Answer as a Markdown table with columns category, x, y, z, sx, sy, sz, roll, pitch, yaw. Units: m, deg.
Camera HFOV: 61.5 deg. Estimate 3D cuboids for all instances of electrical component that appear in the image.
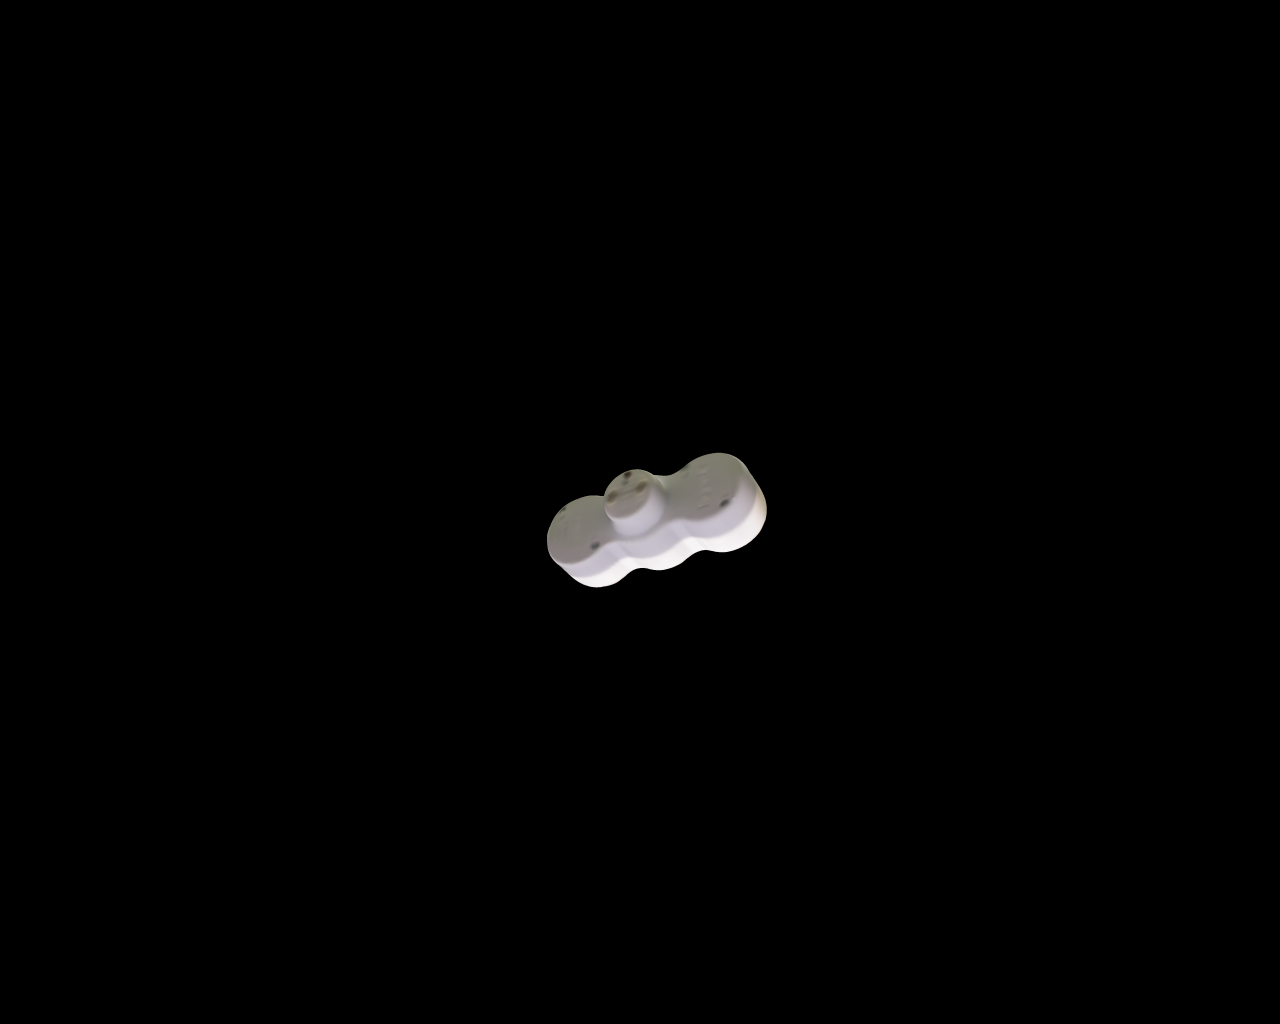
| category | x | y | z | sx | sy | sz | roll | pitch | yaw |
| --- | --- | --- | --- | --- | --- | --- | --- | --- | --- |
| electrical component | 0.001 | -0.003 | 0.650 | 0.138 | 0.052 | 0.073 | -17 | -40 | 22 |
